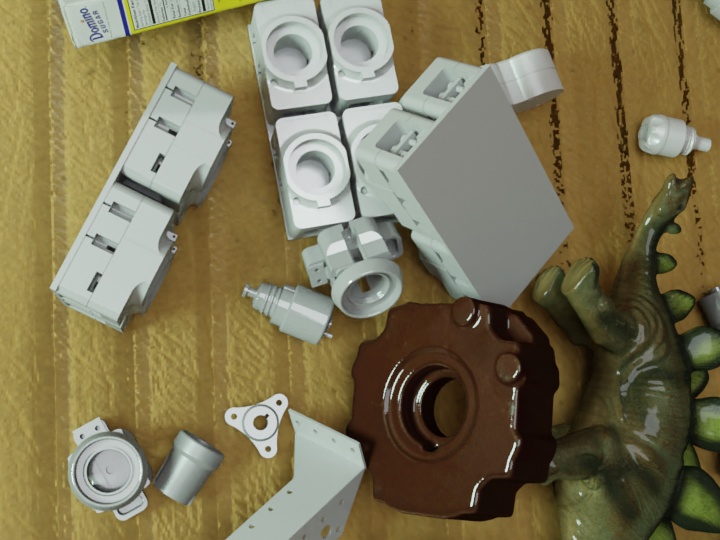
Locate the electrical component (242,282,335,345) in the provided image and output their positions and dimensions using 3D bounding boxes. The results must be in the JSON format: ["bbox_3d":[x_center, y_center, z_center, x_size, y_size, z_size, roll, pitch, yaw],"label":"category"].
[{"bbox_3d":[-0.056,0.030,0.858,0.078,0.040,0.040,22,79,-5],"label":"electrical component"}]

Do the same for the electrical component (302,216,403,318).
[{"bbox_3d":[0.000,0.000,0.841,0.078,0.058,0.057,-18,48,-6],"label":"electrical component"}]

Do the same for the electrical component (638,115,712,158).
[{"bbox_3d":[0.277,-0.115,0.940,0.061,0.035,0.035,10,80,-11],"label":"electrical component"}]

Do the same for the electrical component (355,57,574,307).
[{"bbox_3d":[0.083,-0.061,0.837,0.105,0.060,0.186,-49,133,-13],"label":"electrical component"}]

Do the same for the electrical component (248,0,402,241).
[{"bbox_3d":[-0.021,-0.128,0.877,0.105,0.060,0.186,-10,83,-11],"label":"electrical component"}]

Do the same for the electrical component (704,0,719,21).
[{"bbox_3d":[0.329,-0.246,0.966,0.078,0.040,0.040,37,77,-3],"label":"electrical component"}]

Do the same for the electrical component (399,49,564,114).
[{"bbox_3d":[0.108,-0.130,0.904,0.138,0.052,0.073,-19,85,-12],"label":"electrical component"}]

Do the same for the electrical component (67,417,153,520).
[{"bbox_3d":[-0.188,0.150,0.809,0.058,0.057,0.078,-29,87,-13],"label":"electrical component"}]

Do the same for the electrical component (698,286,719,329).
[{"bbox_3d":[0.319,0.045,0.921,0.044,0.044,0.065,-22,81,-12],"label":"electrical component"}]

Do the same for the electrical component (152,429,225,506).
[{"bbox_3d":[-0.133,0.152,0.827,0.040,0.040,0.046,32,83,-4],"label":"electrical component"}]

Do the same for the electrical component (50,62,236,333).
[{"bbox_3d":[-0.159,-0.049,0.819,0.060,0.105,0.186,26,78,-5],"label":"electrical component"}]
